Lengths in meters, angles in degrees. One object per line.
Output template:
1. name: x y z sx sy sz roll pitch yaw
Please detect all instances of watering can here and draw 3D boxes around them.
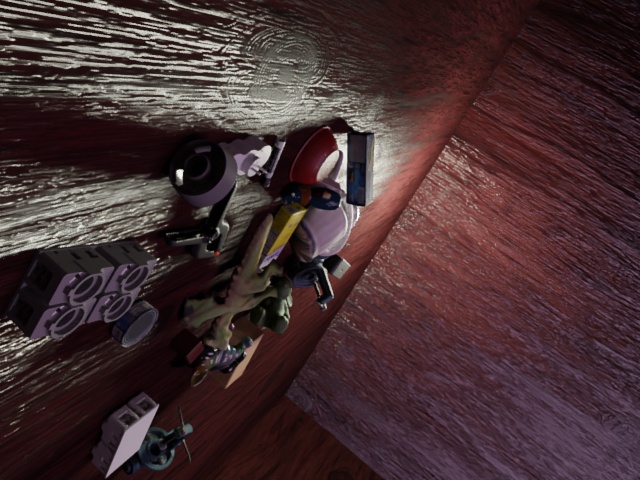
1. watering can: 0.004 -0.073 1.457 0.227 0.105 0.339 -36 138 -28

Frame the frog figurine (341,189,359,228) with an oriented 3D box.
1. frog figurine: 0.050 -0.061 1.622 0.135 0.122 0.163 -40 -166 49

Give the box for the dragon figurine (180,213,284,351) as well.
1. dragon figurine: -0.217 0.124 1.213 0.246 0.123 0.400 -34 149 -35
